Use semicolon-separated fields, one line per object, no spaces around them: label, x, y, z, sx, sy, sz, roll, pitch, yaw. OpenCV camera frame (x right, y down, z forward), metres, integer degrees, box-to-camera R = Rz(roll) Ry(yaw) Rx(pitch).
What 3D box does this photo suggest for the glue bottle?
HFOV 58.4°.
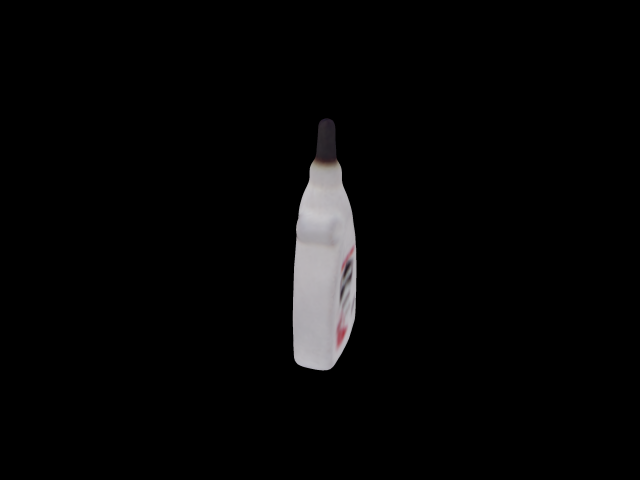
glue bottle;0.004;0.001;0.400;0.037;0.173;0.078;6;28;12
